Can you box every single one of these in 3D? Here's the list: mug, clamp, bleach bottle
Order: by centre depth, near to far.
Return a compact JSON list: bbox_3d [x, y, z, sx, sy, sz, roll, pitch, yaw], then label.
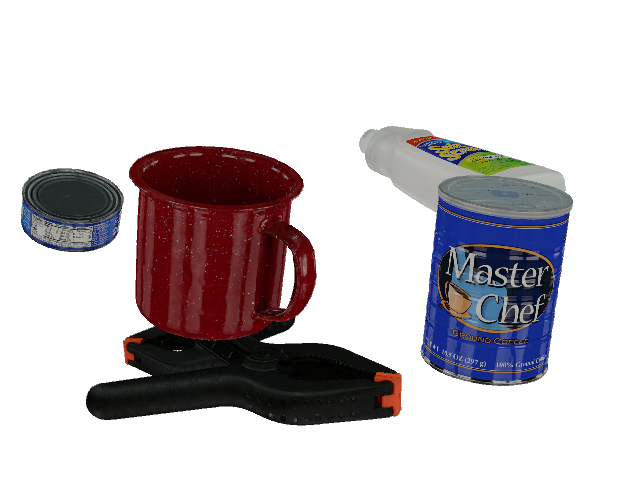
[{"bbox_3d":[-0.050,0.005,0.579,0.117,0.081,0.093,22,28,31],"label":"mug"},{"bbox_3d":[-0.042,0.094,0.776,0.210,0.036,0.164,3,19,13],"label":"clamp"},{"bbox_3d":[-0.100,0.101,1.034,0.171,0.039,0.120,7,27,4],"label":"clamp"},{"bbox_3d":[0.118,-0.067,1.056,0.102,0.068,0.251,-12,25,-33],"label":"bleach bottle"}]

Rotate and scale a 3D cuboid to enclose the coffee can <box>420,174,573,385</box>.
[{"bbox_3d":[0.136,0.029,0.838,0.103,0.140,0.103,4,17,-1],"label":"coffee can"}]

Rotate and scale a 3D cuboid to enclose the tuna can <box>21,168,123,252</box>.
[{"bbox_3d":[-0.215,-0.026,0.925,0.086,0.034,0.086,10,32,-7],"label":"tuna can"}]
